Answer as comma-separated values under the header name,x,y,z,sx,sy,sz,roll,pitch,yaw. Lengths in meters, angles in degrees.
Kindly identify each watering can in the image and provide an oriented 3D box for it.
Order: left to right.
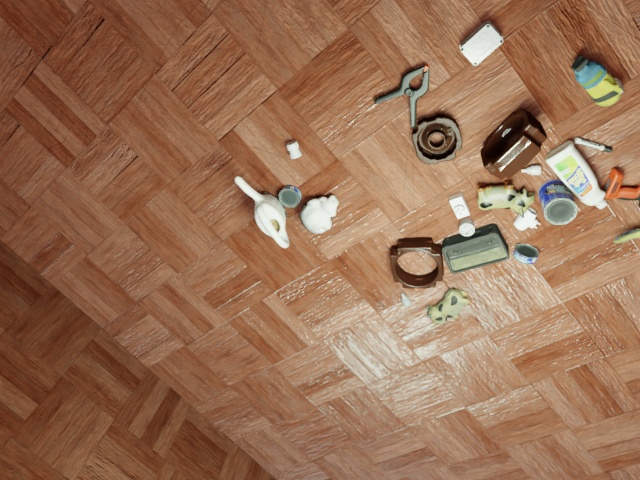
name,x,y,z,sx,sy,sz,roll,pitch,yaw
watering can,-0.213,-0.125,1.979,0.103,0.228,0.343,-29,110,8

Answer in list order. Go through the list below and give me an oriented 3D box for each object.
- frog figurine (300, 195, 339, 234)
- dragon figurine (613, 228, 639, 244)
name,x,y,z,sx,sy,sz,roll,pitch,yaw
frog figurine,0.006,-0.101,1.997,0.158,0.124,0.137,-23,94,38
dragon figurine,1.236,-0.020,1.735,0.405,0.125,0.240,-29,119,29
